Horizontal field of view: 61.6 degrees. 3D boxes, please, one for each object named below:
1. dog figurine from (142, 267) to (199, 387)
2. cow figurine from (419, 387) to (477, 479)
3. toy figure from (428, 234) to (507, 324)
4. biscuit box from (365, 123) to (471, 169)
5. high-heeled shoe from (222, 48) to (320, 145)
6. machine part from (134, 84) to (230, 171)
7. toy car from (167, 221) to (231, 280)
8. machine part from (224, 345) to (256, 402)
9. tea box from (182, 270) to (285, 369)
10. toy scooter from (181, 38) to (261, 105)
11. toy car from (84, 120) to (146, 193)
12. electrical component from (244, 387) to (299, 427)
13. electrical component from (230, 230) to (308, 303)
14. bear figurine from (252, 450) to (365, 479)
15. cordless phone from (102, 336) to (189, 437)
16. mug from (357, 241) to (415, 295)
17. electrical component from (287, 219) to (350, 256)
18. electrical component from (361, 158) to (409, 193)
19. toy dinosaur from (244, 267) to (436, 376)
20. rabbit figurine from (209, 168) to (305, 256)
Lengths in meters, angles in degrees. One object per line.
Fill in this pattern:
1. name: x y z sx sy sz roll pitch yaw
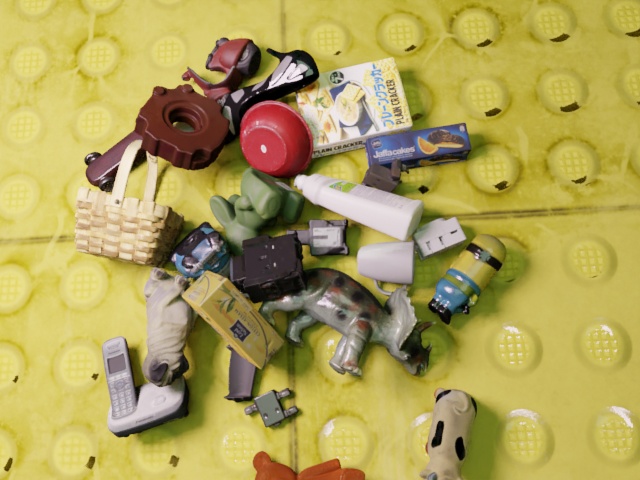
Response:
1. dog figurine: -0.293 0.159 0.995 0.121 0.172 0.190 31 76 -31
2. cow figurine: 0.221 0.352 0.915 0.086 0.127 0.195 13 76 10
3. toy figure: 0.276 0.070 0.996 0.082 0.089 0.180 43 81 5
4. biscuit box: 0.194 -0.181 1.076 0.203 0.059 0.063 -9 76 2
5. high-heeled shoe: -0.102 -0.271 1.076 0.145 0.086 0.248 39 109 26
6. machine part: -0.260 -0.218 1.029 0.179 0.056 0.179 12 56 -19
7. toy car: -0.213 0.036 1.027 0.109 0.162 0.102 -47 117 -15
8. machine part: -0.141 0.236 1.015 0.084 0.039 0.139 10 76 1
9. tea box: -0.150 0.138 0.936 0.068 0.098 0.169 -48 115 -19
10. toy scooter: -0.216 -0.359 1.143 0.135 0.075 0.184 26 84 11
11. toy car: -0.401 -0.182 1.123 0.202 0.053 0.089 -38 67 -1
12. electrical component: -0.091 0.315 1.000 0.094 0.021 0.063 -24 77 -2
13. electrical component: -0.094 0.049 0.973 0.134 0.058 0.115 -14 47 3
14. bear figurine: -0.027 0.430 0.917 0.196 0.132 0.120 10 75 0
15. cordless phone: -0.328 0.258 1.002 0.147 0.088 0.184 -19 72 0
16. mug: 0.126 0.051 1.025 0.107 0.081 0.109 5 114 13
17. electrical component: -0.002 -0.003 1.049 0.119 0.048 0.074 -5 88 5
18. electrical component: 0.128 -0.124 1.051 0.078 0.102 0.045 22 71 1
19. toy dinosaur: 0.025 0.123 0.993 0.405 0.131 0.192 30 70 14
20. rabbit figurine: -0.140 -0.044 1.039 0.159 0.121 0.170 32 105 21
